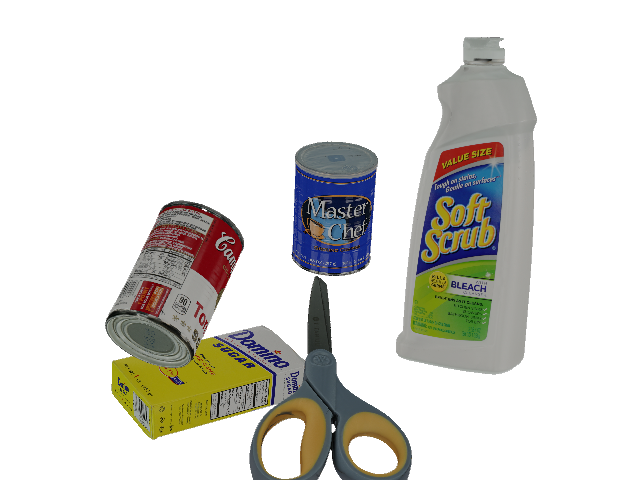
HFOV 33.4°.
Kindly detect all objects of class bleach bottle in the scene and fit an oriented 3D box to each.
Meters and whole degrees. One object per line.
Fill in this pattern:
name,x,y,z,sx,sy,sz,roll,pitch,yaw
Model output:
bleach bottle,0.113,-0.029,0.822,0.103,0.251,0.068,7,14,30

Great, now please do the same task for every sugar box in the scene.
sugar box,-0.109,0.137,1.063,0.175,0.048,0.093,-14,31,-31

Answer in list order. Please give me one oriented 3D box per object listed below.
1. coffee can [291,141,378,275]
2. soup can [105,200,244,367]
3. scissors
coffee can,0.017,-0.041,1.344,0.103,0.140,0.103,2,27,-1
soup can,-0.104,0.031,0.766,0.068,0.102,0.068,15,-34,10
scissors,0.017,0.084,0.629,0.096,0.016,0.201,13,32,10
